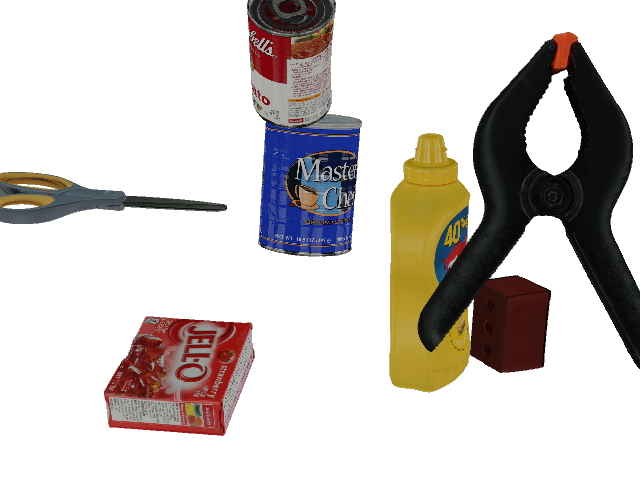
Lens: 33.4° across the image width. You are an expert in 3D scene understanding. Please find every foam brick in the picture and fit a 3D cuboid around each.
[{"bbox_3d":[0.177,0.078,0.999,0.051,0.078,0.053,-7,18,-27],"label":"foam brick"}]

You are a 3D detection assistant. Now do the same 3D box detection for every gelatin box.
[{"bbox_3d":[-0.086,0.082,0.669,0.073,0.030,0.089,3,29,9],"label":"gelatin box"}]

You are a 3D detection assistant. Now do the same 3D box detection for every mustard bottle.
[{"bbox_3d":[0.085,0.013,0.823,0.058,0.192,0.096,7,21,26],"label":"mustard bottle"}]

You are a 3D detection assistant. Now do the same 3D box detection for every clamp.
[{"bbox_3d":[0.105,-0.016,0.541,0.120,0.171,0.039,-4,-1,-2],"label":"clamp"}]

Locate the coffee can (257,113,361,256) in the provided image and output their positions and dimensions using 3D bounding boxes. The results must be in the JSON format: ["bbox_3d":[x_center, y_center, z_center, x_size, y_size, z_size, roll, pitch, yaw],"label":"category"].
[{"bbox_3d":[-0.012,-0.062,1.140,0.103,0.140,0.103,4,12,-1],"label":"coffee can"}]

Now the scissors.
[{"bbox_3d":[-0.188,-0.028,0.894,0.202,0.016,0.096,10,25,11],"label":"scissors"}]

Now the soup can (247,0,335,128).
[{"bbox_3d":[-0.023,-0.148,0.851,0.068,0.068,0.102,0,-38,-1],"label":"soup can"}]
